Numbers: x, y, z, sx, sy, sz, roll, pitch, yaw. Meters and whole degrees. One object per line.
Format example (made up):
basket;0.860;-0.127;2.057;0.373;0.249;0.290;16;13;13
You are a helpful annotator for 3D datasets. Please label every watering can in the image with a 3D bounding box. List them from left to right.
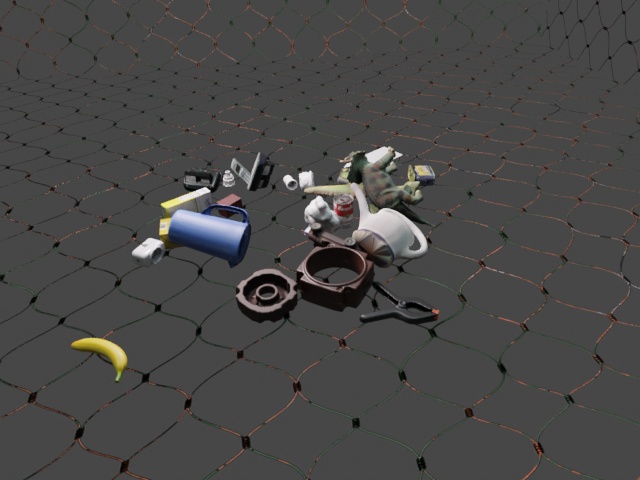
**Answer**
watering can;0.184;-0.042;1.665;0.350;0.101;0.228;39;47;17

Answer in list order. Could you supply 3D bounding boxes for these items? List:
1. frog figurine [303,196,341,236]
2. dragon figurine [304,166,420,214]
frog figurine;0.005;-0.087;1.722;0.124;0.156;0.139;-23;40;-30
dragon figurine;0.171;-0.160;1.876;0.412;0.119;0.248;-18;46;-16
